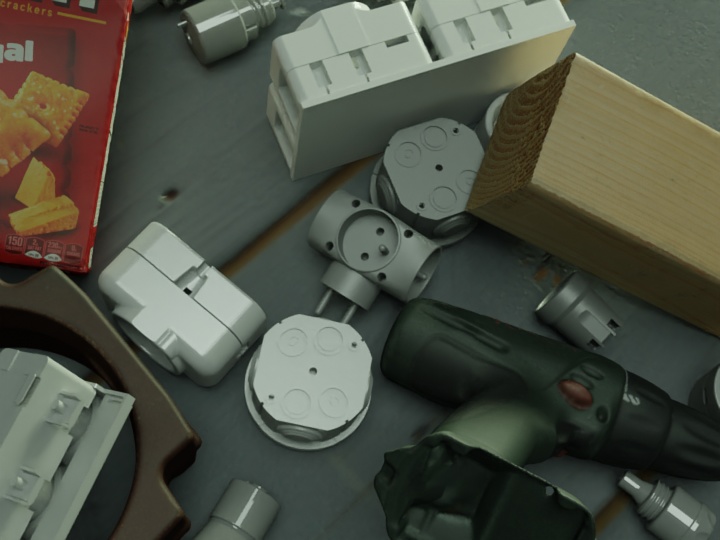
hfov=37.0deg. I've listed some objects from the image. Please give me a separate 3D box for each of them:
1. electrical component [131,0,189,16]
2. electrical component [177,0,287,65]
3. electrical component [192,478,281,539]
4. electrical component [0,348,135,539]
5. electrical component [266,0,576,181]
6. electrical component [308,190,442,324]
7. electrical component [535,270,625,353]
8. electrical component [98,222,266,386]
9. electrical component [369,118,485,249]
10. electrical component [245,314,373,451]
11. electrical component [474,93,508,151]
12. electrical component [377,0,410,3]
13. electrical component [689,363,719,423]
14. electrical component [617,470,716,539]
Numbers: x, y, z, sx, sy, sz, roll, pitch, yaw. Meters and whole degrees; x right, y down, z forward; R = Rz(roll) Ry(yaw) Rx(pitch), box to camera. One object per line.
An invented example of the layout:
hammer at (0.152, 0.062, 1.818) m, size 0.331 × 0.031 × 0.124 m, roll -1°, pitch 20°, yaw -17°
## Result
electrical component at (-0.137, -0.203, 0.753) m, size 0.062 × 0.048 × 0.048 m, roll -40°, pitch 80°, yaw -11°
electrical component at (-0.088, -0.173, 0.750) m, size 0.078 × 0.040 × 0.040 m, roll -27°, pitch 76°, yaw -15°
electrical component at (-0.076, 0.157, 0.635) m, size 0.044 × 0.044 × 0.065 m, roll 29°, pitch 65°, yaw 4°
electrical component at (-0.174, 0.105, 0.529) m, size 0.079 × 0.063 × 0.121 m, roll 5°, pitch 61°, yaw 39°
electrical component at (0.034, -0.134, 0.717) m, size 0.186 × 0.105 × 0.060 m, roll -19°, pitch 74°, yaw -13°
electrical component at (0.000, 0.000, 0.696) m, size 0.077 × 0.044 × 0.079 m, roll 31°, pitch 87°, yaw 16°
electrical component at (0.145, 0.030, 0.709) m, size 0.046 × 0.040 × 0.040 m, roll 44°, pitch 71°, yaw 3°
electrical component at (-0.113, 0.025, 0.669) m, size 0.095 × 0.053 × 0.059 m, roll 39°, pitch 71°, yaw 7°
electrical component at (0.048, -0.058, 0.721) m, size 0.080 × 0.051 × 0.080 m, roll 2°, pitch 70°, yaw -7°
electrical component at (-0.031, 0.069, 0.666) m, size 0.080 × 0.051 × 0.080 m, roll 2°, pitch 70°, yaw -6°
electrical component at (0.106, -0.090, 0.741) m, size 0.055 × 0.047 × 0.055 m, roll 2°, pitch 70°, yaw -6°
electrical component at (0.022, -0.210, 0.780) m, size 0.061 × 0.035 × 0.035 m, roll -16°, pitch 74°, yaw -10°
electrical component at (0.247, 0.085, 0.698) m, size 0.055 × 0.047 × 0.055 m, roll 2°, pitch 70°, yaw -6°
electrical component at (0.190, 0.149, 0.675) m, size 0.061 × 0.035 × 0.035 m, roll 37°, pitch 70°, yaw 9°
